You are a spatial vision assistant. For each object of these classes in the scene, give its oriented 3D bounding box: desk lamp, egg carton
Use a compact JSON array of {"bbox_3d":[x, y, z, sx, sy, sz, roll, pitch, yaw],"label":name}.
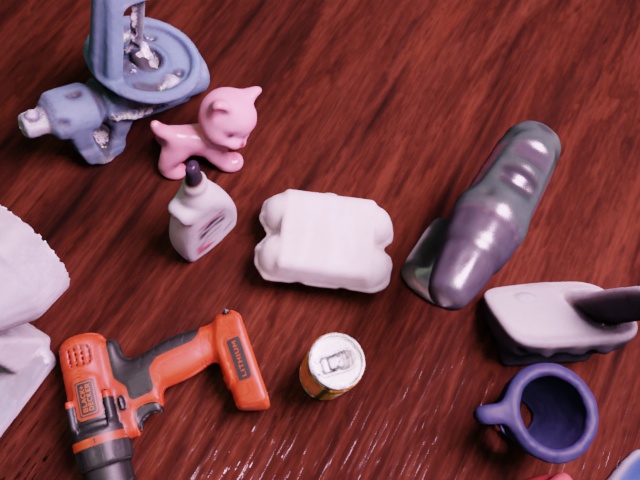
[{"bbox_3d":[-0.304,0.083,0.486,0.118,0.213,0.203,29,70,4],"label":"desk lamp"},{"bbox_3d":[0.006,0.002,0.628,0.150,0.069,0.107,6,70,-4],"label":"egg carton"}]

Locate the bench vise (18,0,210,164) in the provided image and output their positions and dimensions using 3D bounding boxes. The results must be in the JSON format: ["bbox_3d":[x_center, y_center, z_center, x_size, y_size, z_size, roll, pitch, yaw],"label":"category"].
[{"bbox_3d":[-0.205,-0.172,0.584,0.121,0.219,0.208,34,70,6],"label":"bench vise"}]

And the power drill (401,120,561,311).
[{"bbox_3d":[0.151,-0.004,0.573,0.075,0.208,0.230,33,70,6],"label":"power drill"}]

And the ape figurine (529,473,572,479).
[{"bbox_3d":[0.230,0.263,0.551,0.076,0.092,0.078,28,70,4],"label":"ape figurine"}]

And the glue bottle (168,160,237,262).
[{"bbox_3d":[-0.120,-0.034,0.571,0.037,0.173,0.078,40,71,8],"label":"glue bottle"}]

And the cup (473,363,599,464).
[{"bbox_3d":[0.201,0.176,0.576,0.118,0.095,0.091,-1,71,-7],"label":"cup"}]

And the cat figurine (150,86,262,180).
[{"bbox_3d":[-0.123,-0.126,0.632,0.128,0.117,0.067,-11,72,-10],"label":"cat figurine"}]

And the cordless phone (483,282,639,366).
[{"bbox_3d":[0.260,0.068,0.573,0.147,0.185,0.094,-6,71,-8],"label":"cordless phone"}]

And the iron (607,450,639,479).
[{"bbox_3d":[0.311,0.320,0.514,0.118,0.141,0.258,18,70,0],"label":"iron"}]
